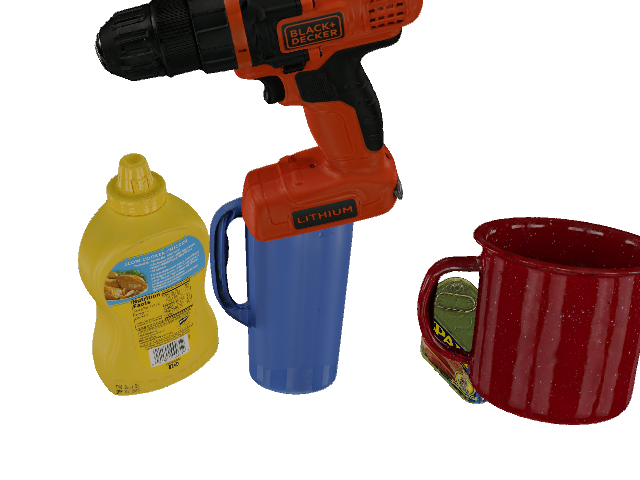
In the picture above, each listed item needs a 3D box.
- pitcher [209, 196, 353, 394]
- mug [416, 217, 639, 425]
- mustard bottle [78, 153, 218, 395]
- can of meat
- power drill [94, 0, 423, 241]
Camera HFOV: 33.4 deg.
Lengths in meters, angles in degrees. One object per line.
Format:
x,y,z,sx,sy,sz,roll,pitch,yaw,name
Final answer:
-0.039,0.055,1.270,0.149,0.243,0.144,10,18,23,pitcher
0.106,0.038,0.532,0.117,0.081,0.093,4,16,0,mug
-0.127,0.022,0.778,0.096,0.192,0.058,-21,42,-25,mustard bottle
0.144,0.101,1.059,0.057,0.084,0.102,-26,53,-22,can of meat
-0.026,-0.081,0.643,0.184,0.057,0.187,-12,-39,-1,power drill
